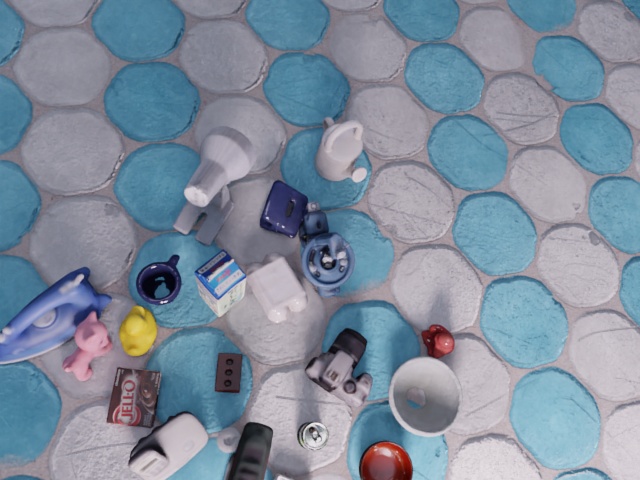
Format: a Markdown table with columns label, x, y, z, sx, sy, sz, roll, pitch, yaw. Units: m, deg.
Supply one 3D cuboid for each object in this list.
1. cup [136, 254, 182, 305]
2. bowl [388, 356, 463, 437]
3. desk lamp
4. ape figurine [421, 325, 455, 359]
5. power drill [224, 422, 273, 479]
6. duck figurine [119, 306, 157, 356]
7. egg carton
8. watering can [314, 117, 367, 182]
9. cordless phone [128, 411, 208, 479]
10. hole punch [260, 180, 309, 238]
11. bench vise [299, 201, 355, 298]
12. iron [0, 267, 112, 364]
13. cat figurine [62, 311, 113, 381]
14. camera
| label | x | y | z | sx | sy | sz | roll | pitch | yaw |
| --- | --- | --- | --- | --- | --- | --- | --- | --- | --- |
| cup | -0.334 | 0.090 | 1.227 | 0.091 | 0.095 | 0.118 | 27 | 69 | 0 |
| bowl | 0.221 | 0.342 | 1.250 | 0.167 | 0.074 | 0.167 | 3 | 71 | -9 |
| desk lamp | -0.232 | -0.119 | 1.250 | 0.118 | 0.213 | 0.203 | 26 | 69 | 0 |
| ape figurine | 0.273 | 0.229 | 1.288 | 0.076 | 0.092 | 0.078 | 24 | 69 | -1 |
| power drill | -0.144 | 0.463 | 1.075 | 0.075 | 0.208 | 0.230 | 15 | 70 | -4 |
| duck figurine | -0.382 | 0.186 | 1.191 | 0.077 | 0.086 | 0.104 | 5 | 71 | -8 |
| egg carton | -0.097 | 0.104 | 1.277 | 0.107 | 0.069 | 0.150 | -30 | 79 | -17 |
| watering can | 0.055 | -0.216 | 1.343 | 0.173 | 0.194 | 0.101 | 43 | 70 | 6 |
| cordless phone | -0.290 | 0.393 | 1.086 | 0.148 | 0.185 | 0.094 | -40 | 82 | -19 |
| hole punch | -0.079 | -0.072 | 1.327 | 0.101 | 0.091 | 0.109 | 18 | 70 | -3 |
| bench vise | 0.001 | 0.010 | 1.245 | 0.122 | 0.219 | 0.207 | -29 | 79 | -17 |
| iron | -0.557 | 0.155 | 1.141 | 0.259 | 0.141 | 0.118 | -39 | 82 | -19 |
| cat figurine | -0.469 | 0.213 | 1.150 | 0.067 | 0.117 | 0.128 | 30 | 69 | 2 |
| camera | 0.060 | 0.269 | 1.233 | 0.143 | 0.100 | 0.137 | 34 | 70 | 3 |
